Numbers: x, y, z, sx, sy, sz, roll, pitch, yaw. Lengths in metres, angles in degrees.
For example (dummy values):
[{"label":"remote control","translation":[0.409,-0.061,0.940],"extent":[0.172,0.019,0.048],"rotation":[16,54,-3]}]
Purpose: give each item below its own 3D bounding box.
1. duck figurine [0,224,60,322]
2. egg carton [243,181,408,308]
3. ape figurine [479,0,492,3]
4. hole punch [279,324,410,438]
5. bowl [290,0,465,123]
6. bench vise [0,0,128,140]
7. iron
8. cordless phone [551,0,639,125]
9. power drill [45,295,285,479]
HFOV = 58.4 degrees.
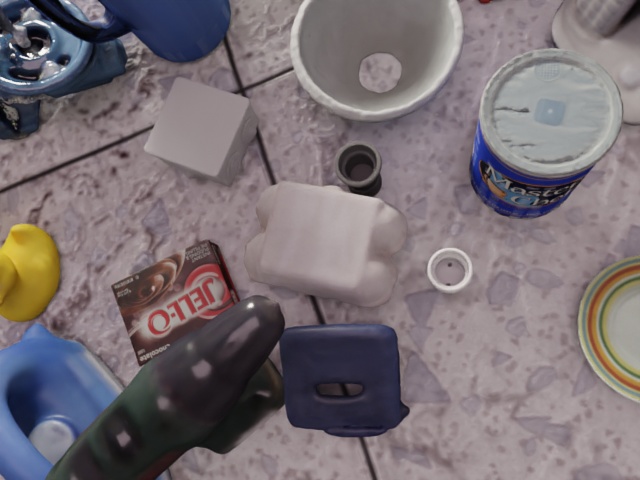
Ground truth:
[{"label":"duck figurine","translation":[-0.326,0.031,0.594],"extent":[0.077,0.086,0.104],"rotation":[7,80,12]},{"label":"egg carton","translation":[0.005,0.002,0.548],"extent":[0.150,0.069,0.107],"rotation":[11,81,12]},{"label":"ape figurine","translation":[0.188,-0.287,0.560],"extent":[0.077,0.092,0.076],"rotation":[22,83,14]},{"label":"hole punch","translation":[0.022,0.123,0.509],"extent":[0.108,0.091,0.101],"rotation":[-3,78,10]},{"label":"bowl","translation":[0.058,-0.186,0.573],"extent":[0.167,0.075,0.167],"rotation":[-2,78,10]},{"label":"bench vise","translation":[-0.324,-0.181,0.567],"extent":[0.207,0.220,0.121],"rotation":[-41,74,1]},{"label":"iron","translation":[-0.236,0.193,0.516],"extent":[0.258,0.141,0.119],"rotation":[41,89,15]},{"label":"cordless phone","translation":[0.278,-0.194,0.476],"extent":[0.094,0.185,0.147],"rotation":[-34,75,3]},{"label":"power drill","translation":[-0.099,0.133,0.468],"extent":[0.229,0.208,0.075],"rotation":[-42,74,0]}]
